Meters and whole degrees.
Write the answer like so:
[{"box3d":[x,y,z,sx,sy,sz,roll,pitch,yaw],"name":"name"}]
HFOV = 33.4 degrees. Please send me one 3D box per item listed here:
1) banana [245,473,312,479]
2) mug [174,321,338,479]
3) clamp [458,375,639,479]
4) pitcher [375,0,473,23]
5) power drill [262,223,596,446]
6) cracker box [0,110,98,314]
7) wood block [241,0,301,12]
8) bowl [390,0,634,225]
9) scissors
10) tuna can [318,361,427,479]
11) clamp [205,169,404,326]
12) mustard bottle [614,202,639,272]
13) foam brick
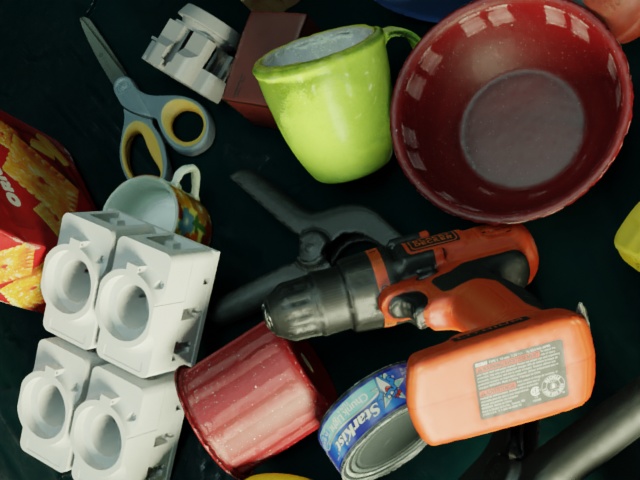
[{"box3d":[0.021,0.203,0.685,0.198,0.037,0.069,29,47,18],"name":"banana"},{"box3d":[-0.042,0.100,0.742,0.081,0.093,0.117,-33,26,7],"name":"mug"},{"box3d":[0.117,0.137,0.638,0.210,0.036,0.165,-59,19,6],"name":"clamp"},{"box3d":[0.096,-0.287,0.777,0.145,0.149,0.243,13,83,10],"name":"pitcher"},{"box3d":[0.064,0.048,0.635,0.184,0.057,0.188,-16,22,-5],"name":"power drill"},{"box3d":[-0.254,-0.037,0.807,0.072,0.213,0.164,-38,61,11],"name":"cracker box"},{"box3d":[-0.068,-0.262,0.793,0.090,0.205,0.091,-32,63,13],"name":"wood block"},{"box3d":[0.131,-0.083,0.722,0.162,0.055,0.162,-5,76,21],"name":"bowl"},{"box3d":[-0.145,-0.129,0.898,0.096,0.016,0.202,-24,65,15],"name":"scissors"},{"box3d":[0.042,0.118,0.688,0.086,0.086,0.034,-42,60,8],"name":"tuna can"},{"box3d":[-0.005,0.001,0.775,0.172,0.039,0.120,-3,79,19],"name":"clamp"},{"box3d":[0.272,-0.047,0.645,0.096,0.058,0.191,37,91,31],"name":"mustard bottle"},{"box3d":[-0.032,-0.130,0.823,0.053,0.051,0.078,13,80,30],"name":"foam brick"}]
